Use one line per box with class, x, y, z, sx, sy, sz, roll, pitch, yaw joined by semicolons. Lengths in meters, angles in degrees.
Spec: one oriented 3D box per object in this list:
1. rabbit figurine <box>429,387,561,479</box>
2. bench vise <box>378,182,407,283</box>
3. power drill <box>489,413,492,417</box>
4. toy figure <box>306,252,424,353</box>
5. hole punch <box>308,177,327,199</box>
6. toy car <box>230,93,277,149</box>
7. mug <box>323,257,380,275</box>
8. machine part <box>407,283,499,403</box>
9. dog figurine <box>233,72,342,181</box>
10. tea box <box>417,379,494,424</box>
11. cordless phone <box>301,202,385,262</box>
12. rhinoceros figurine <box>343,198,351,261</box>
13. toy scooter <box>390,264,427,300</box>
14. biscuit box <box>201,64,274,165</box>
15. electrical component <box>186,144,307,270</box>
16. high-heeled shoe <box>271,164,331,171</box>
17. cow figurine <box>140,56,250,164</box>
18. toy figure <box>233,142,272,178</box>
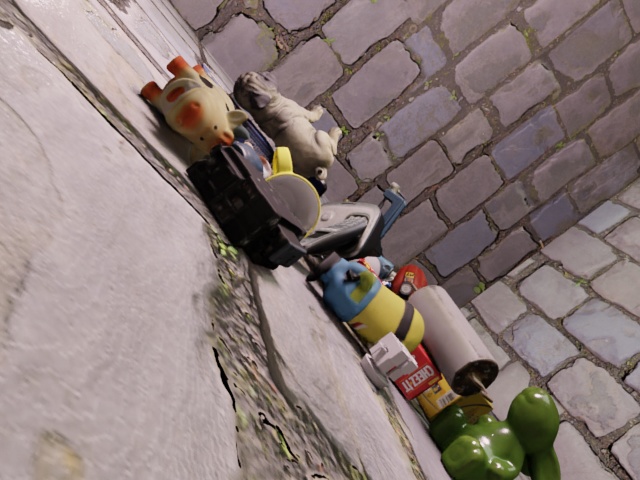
rabbit figurine;0.266;0.286;0.745;0.159;0.170;0.121;51;6;-4
bench vise;0.119;-0.015;1.203;0.224;0.240;0.128;37;2;29
power drill;0.279;0.320;1.106;0.207;0.086;0.232;53;6;-31
toy figure;0.067;0.090;0.746;0.180;0.089;0.082;47;-3;-2
hole punch;-0.061;-0.108;1.102;0.142;0.092;0.116;50;-25;3
toy car;-0.138;-0.218;1.081;0.161;0.109;0.103;64;18;-55
mug;0.055;0.036;1.081;0.107;0.081;0.110;36;17;-37
machine part;0.197;0.149;0.820;0.079;0.079;0.243;48;9;-37
dog figurine;-0.065;-0.197;0.953;0.190;0.121;0.172;18;31;-54
tea box;0.211;0.247;0.929;0.068;0.098;0.170;50;8;-22
cordless phone;-0.002;-0.003;0.831;0.147;0.184;0.088;8;-73;44
rhinoceros figurine;0.028;-0.016;1.012;0.191;0.112;0.073;39;-15;53
toy scooter;0.171;0.147;1.106;0.075;0.183;0.135;13;20;17
biscuit box;-0.159;-0.205;0.942;0.202;0.063;0.059;48;9;-35
electrical component;-0.071;-0.030;0.590;0.134;0.058;0.115;53;8;15
high-heeled shoe;-0.055;-0.191;1.199;0.145;0.086;0.248;54;-26;12
cow figurine;-0.145;-0.151;0.648;0.127;0.085;0.195;45;6;-11
toy figure;-0.097;-0.097;0.762;0.058;0.064;0.154;39;3;16
